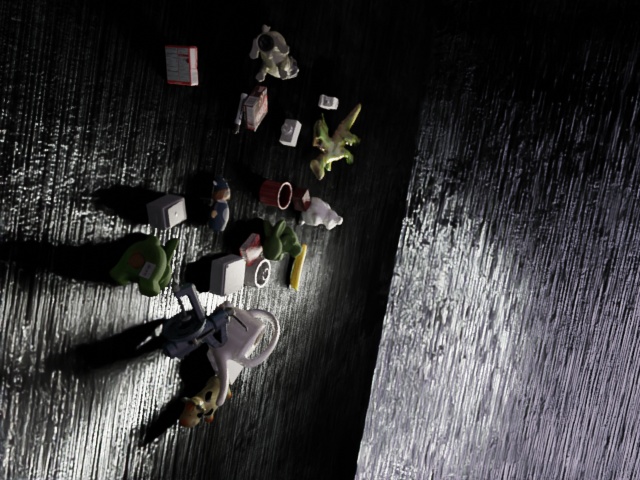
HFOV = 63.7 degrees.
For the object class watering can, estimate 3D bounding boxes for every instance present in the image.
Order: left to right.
[{"bbox_3d":[-0.267,0.311,1.529,0.354,0.225,0.101,-48,160,-47],"label":"watering can"}]

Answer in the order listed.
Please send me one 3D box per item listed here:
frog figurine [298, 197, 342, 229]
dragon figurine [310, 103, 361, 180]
[{"bbox_3d":[0.006,-0.102,2.030,0.139,0.160,0.121,-36,132,-57],"label":"frog figurine"},{"bbox_3d":[0.056,-0.423,2.079,0.240,0.122,0.415,35,67,-56],"label":"dragon figurine"}]
